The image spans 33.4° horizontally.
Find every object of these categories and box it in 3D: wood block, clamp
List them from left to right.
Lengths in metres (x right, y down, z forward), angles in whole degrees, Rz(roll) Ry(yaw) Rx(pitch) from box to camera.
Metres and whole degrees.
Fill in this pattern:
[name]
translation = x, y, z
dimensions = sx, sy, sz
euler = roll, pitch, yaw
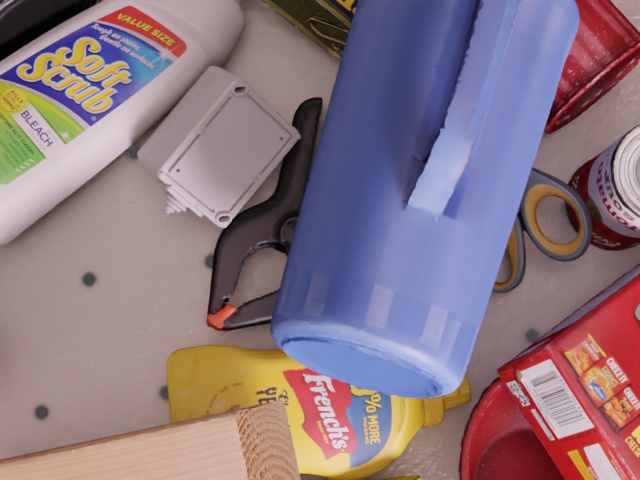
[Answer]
[wood block]
translation = -0.119, 0.158, 0.610
dimensions = 0.206, 0.090, 0.091
euler = -14, 83, 14
[clamp]
translation = -0.005, 0.001, 0.712
dimensions = 0.120, 0.039, 0.171
euler = 33, 80, 6

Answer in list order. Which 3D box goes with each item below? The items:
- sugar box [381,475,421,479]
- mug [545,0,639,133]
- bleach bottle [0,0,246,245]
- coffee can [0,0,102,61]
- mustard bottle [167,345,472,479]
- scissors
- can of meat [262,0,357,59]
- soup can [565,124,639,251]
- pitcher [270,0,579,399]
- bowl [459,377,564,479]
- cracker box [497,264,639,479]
[sugar box]
translation = 0.029, 0.241, 0.663
dimensions = 0.093, 0.048, 0.176
euler = -11, 79, 13
[mug]
translation = 0.153, -0.124, 0.718
dimensions = 0.117, 0.093, 0.081
euler = -44, 79, 24
[bleach bottle]
translation = -0.147, -0.113, 0.712
dimensions = 0.250, 0.068, 0.102
euler = -42, 81, -11
[coffee can]
translation = -0.222, -0.198, 0.701
dimensions = 0.102, 0.103, 0.140
euler = -33, 84, -7
[mustard bottle]
translation = 0.002, 0.107, 0.685
dimensions = 0.191, 0.058, 0.096
euler = -6, 83, -4
[scissors]
translation = 0.126, -0.065, 0.705
dimensions = 0.096, 0.016, 0.202
euler = -3, 95, 29
[can of meat]
translation = 0.011, -0.182, 0.706
dimensions = 0.102, 0.058, 0.084
euler = 36, 77, -16
[soup can]
translation = 0.206, -0.034, 0.692
dimensions = 0.068, 0.102, 0.068
euler = 0, 81, -3
[pitcher]
translation = 0.058, -0.043, 0.597
dimensions = 0.145, 0.149, 0.242
euler = 3, 67, 37
[bowl]
translation = 0.148, 0.157, 0.670
dimensions = 0.162, 0.055, 0.162
euler = 8, 67, -19
[cracker box]
translation = 0.236, 0.090, 0.658
dimensions = 0.213, 0.072, 0.164
euler = -30, 84, -29
